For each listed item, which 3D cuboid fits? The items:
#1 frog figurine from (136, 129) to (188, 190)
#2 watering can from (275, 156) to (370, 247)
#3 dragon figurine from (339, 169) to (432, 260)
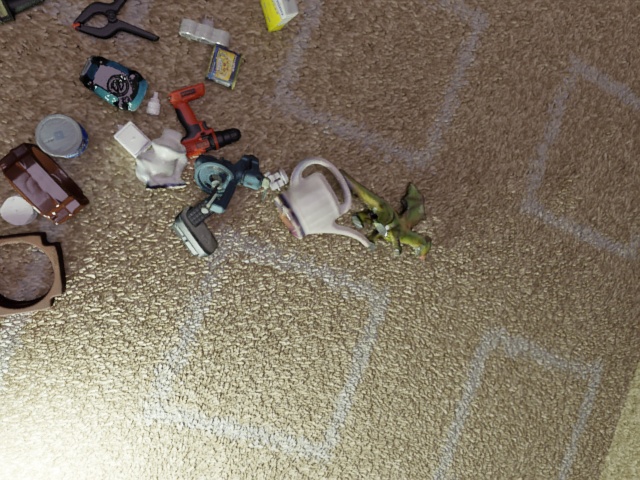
[{"bbox_3d":[-0.426,-0.220,1.390,0.137,0.158,0.123,-3,10,-22],"label":"frog figurine"},{"bbox_3d":[0.005,-0.078,1.552,0.225,0.343,0.105,-31,18,-7],"label":"watering can"},{"bbox_3d":[0.236,-0.097,1.653,0.246,0.407,0.121,-36,13,-30],"label":"dragon figurine"}]
